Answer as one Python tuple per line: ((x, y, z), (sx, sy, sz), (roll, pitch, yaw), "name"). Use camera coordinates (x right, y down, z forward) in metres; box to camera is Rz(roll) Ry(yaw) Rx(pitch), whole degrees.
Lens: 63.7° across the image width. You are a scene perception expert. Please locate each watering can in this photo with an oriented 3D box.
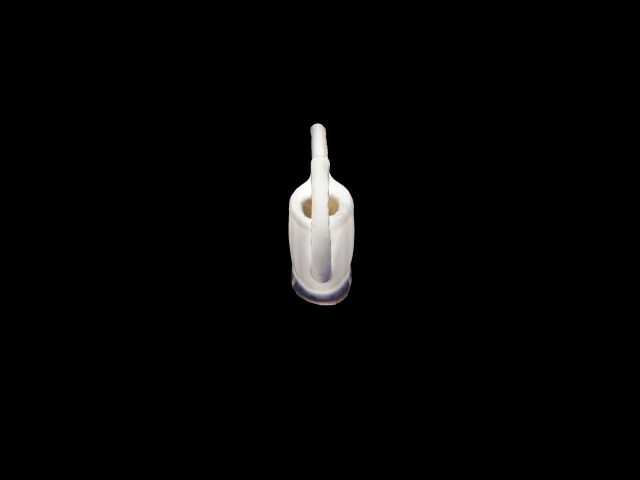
((0.003, -0.043, 0.850), (0.104, 0.219, 0.356), (0, 33, 0), "watering can")
